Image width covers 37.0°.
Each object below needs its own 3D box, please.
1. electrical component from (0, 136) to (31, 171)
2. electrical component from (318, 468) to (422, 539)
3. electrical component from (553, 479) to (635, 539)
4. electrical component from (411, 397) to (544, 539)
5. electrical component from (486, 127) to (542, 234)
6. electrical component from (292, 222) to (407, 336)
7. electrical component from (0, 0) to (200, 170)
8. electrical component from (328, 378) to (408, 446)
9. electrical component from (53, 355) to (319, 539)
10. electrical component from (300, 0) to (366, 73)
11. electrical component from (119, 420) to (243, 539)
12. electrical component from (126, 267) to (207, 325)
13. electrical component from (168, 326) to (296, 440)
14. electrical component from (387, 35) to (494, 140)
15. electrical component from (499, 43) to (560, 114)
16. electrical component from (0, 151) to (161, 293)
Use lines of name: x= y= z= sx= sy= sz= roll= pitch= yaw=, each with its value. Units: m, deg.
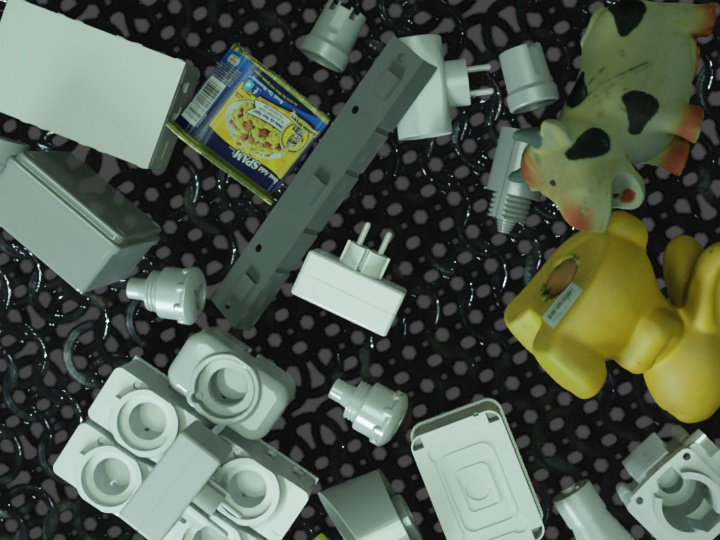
electrical component: x=-0.337 y=-0.120 z=0.883 sx=0.138 sy=0.052 sz=0.073 roll=17 pitch=95 yaw=4
electrical component: x=0.012 y=0.209 z=0.855 sx=0.064 sy=0.099 sz=0.099 roll=-27 pitch=91 yaw=0
electrical component: x=0.186 y=0.202 z=0.865 sx=0.044 sy=0.044 sz=0.065 roll=-33 pitch=86 yaw=6
electrical component: x=0.094 y=0.168 z=0.862 sx=0.078 sy=0.057 sz=0.113 roll=-21 pitch=92 yaw=6
electrical component: x=0.123 y=-0.069 z=0.851 sx=0.043 sy=0.043 sz=0.081 roll=14 pitch=95 yaw=4
electrical component: x=0.000 y=0.000 z=0.864 sx=0.083 sy=0.047 sz=0.075 roll=25 pitch=95 yaw=3
electrical component: x=-0.216 y=-0.148 z=0.866 sx=0.150 sy=0.062 sz=0.089 roll=21 pitch=95 yaw=3
electrical component: x=0.005 y=0.110 z=0.874 sx=0.062 sy=0.048 sz=0.048 roll=28 pitch=96 yaw=10
electrical component: x=-0.143 y=0.169 z=0.881 sx=0.186 sy=0.060 sz=0.105 roll=34 pitch=96 yaw=2
electrical component: x=-0.021 y=-0.187 z=0.858 sx=0.040 sy=0.040 sz=0.046 roll=28 pitch=90 yaw=3
electrical component: x=-0.126 y=0.173 z=0.824 sx=0.076 sy=0.047 sz=0.083 roll=38 pitch=96 yaw=2
electrical component: x=-0.160 y=0.018 z=0.882 sx=0.062 sy=0.048 sz=0.048 roll=7 pitch=94 yaw=11
electrical component: x=-0.104 y=0.092 z=0.873 sx=0.095 sy=0.059 sz=0.053 roll=34 pitch=96 yaw=2
electrical component: x=0.065 y=-0.146 z=0.850 sx=0.079 sy=0.044 sz=0.077 roll=-7 pitch=93 yaw=5
electrical component: x=0.132 y=-0.151 z=0.847 sx=0.040 sy=0.040 sz=0.046 roll=-15 pitch=86 yaw=6
electrical component: x=-0.226 y=-0.040 z=0.851 sx=0.109 sy=0.109 sz=0.056 roll=40 pitch=99 yaw=1
